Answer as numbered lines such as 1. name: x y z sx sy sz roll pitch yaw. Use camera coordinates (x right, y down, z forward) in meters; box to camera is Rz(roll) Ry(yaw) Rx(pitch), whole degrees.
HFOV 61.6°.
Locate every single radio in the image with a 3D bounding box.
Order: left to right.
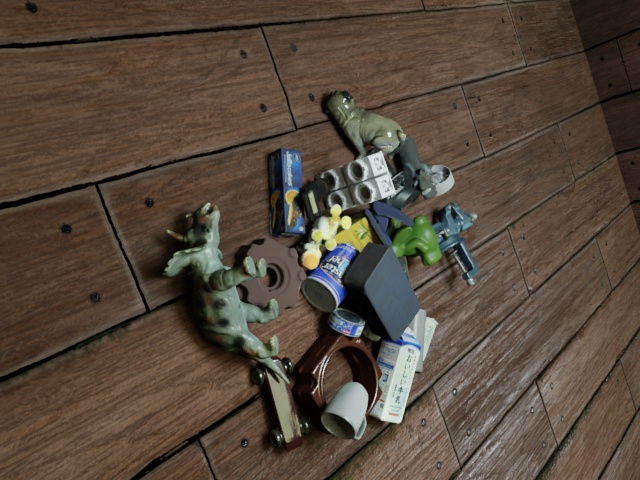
1. radio: 0.151 0.129 1.287 0.131 0.073 0.229 -51 129 -25

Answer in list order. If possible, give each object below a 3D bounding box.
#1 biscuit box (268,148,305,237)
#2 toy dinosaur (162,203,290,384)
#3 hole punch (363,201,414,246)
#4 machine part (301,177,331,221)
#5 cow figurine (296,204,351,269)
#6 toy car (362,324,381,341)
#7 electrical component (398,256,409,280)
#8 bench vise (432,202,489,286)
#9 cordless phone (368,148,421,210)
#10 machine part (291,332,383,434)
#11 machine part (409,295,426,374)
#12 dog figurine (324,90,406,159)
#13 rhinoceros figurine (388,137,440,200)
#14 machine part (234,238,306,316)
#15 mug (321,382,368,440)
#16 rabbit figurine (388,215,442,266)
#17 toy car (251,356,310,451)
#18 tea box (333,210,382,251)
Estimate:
1. biscuit box: -0.079 -0.110 1.258 0.063 0.059 0.202 3 79 -40
2. toy dinosaur: -0.191 0.135 1.071 0.131 0.192 0.404 -63 143 -70
3. hole punch: 0.171 -0.052 1.337 0.116 0.092 0.142 56 14 5
4. machine part: -0.011 -0.104 1.277 0.084 0.039 0.139 67 27 -25
5. cow figurine: -0.005 -0.004 1.289 0.068 0.098 0.167 42 72 -19
6. toy car: 0.164 0.165 1.406 0.073 0.056 0.201 37 67 -29
7. electrical component: 0.215 0.073 1.387 0.094 0.021 0.063 63 21 -58
8. bench vise: 0.406 0.018 1.594 0.223 0.129 0.240 -24 79 -33
9. cordless phone: 0.178 -0.163 1.490 0.146 0.089 0.184 -39 95 -38
10. machine part: 0.045 0.333 1.259 0.201 0.087 0.201 -45 112 -37
11. machine part: 0.243 0.269 1.447 0.079 0.079 0.243 20 68 -36
12. dog figurine: 0.117 -0.314 1.400 0.190 0.172 0.121 52 42 -29
13. rhinoceros figurine: 0.276 -0.205 1.549 0.073 0.112 0.190 -26 90 -43
14. machine part: -0.115 0.083 1.192 0.179 0.056 0.179 8 76 -38
15. mug: 0.068 0.369 1.163 0.109 0.081 0.107 50 45 -14
16. rabbit figurine: 0.229 0.015 1.449 0.170 0.121 0.158 -26 128 -19
17. toy car: -0.086 0.351 1.163 0.089 0.053 0.202 -15 87 -37
18. tea box: 0.115 0.022 1.362 0.169 0.098 0.068 53 12 -18
